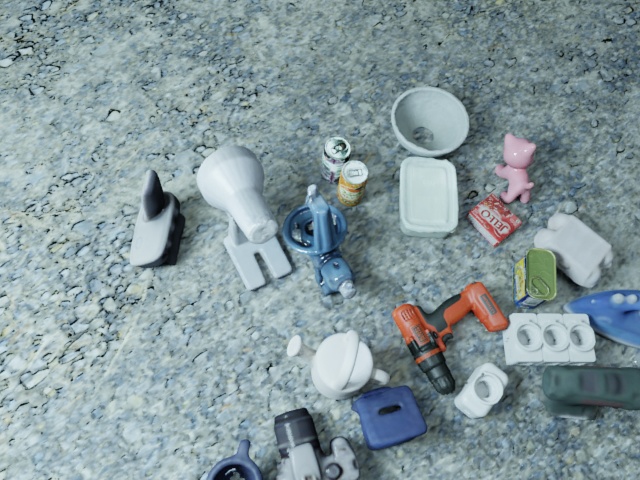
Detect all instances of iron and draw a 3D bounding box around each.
[{"bbox_3d":[0.611,0.133,1.074,0.258,0.141,0.118,9,68,-1],"label":"iron"}]

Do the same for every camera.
[{"bbox_3d":[-0.016,0.352,0.962,0.143,0.101,0.136,-14,70,-9],"label":"camera"}]

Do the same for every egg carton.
[{"bbox_3d":[0.508,0.020,1.149,0.150,0.069,0.107,41,71,11],"label":"egg carton"}]

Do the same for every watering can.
[{"bbox_3d":[0.032,0.210,0.971,0.173,0.194,0.101,-3,69,-5],"label":"watering can"}]

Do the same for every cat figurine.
[{"bbox_3d":[0.413,-0.153,1.184,0.067,0.118,0.128,-6,69,-6],"label":"cat figurine"}]

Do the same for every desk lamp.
[{"bbox_3d":[-0.130,-0.041,1.046,0.118,0.213,0.203,-26,73,-13],"label":"desk lamp"}]

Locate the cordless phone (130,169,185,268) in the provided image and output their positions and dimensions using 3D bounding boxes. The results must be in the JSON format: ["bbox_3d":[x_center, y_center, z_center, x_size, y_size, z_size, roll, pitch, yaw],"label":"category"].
[{"bbox_3d":[-0.311,-0.036,1.046,0.094,0.185,0.147,3,68,-3],"label":"cordless phone"}]

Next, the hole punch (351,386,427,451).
[{"bbox_3d":[0.119,0.306,0.995,0.109,0.091,0.101,-14,70,-9],"label":"hole punch"}]

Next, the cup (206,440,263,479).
[{"bbox_3d":[-0.135,0.390,0.941,0.091,0.095,0.118,11,68,0],"label":"cup"}]

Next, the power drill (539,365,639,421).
[{"bbox_3d":[0.479,0.260,0.978,0.229,0.208,0.075,6,68,-2],"label":"power drill"}]

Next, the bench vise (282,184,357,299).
[{"bbox_3d":[0.018,-0.004,1.040,0.207,0.220,0.122,43,72,12],"label":"bench vise"}]

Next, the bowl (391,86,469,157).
[{"bbox_3d":[0.229,-0.240,1.227,0.167,0.075,0.167,2,69,-4],"label":"bowl"}]
